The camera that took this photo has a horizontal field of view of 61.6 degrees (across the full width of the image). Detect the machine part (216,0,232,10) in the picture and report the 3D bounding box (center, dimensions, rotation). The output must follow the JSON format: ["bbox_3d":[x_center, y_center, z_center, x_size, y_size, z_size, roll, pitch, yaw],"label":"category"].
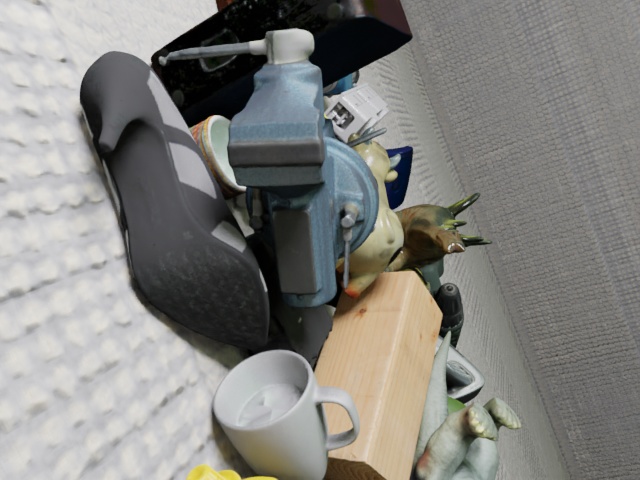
[{"bbox_3d":[-0.040,-0.348,0.730,0.201,0.087,0.201,-1,70,-37],"label":"machine part"}]

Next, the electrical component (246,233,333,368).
[{"bbox_3d":[-0.044,0.059,0.524,0.134,0.058,0.115,64,21,-15],"label":"electrical component"}]

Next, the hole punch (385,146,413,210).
[{"bbox_3d":[0.105,-0.106,0.914,0.116,0.092,0.142,-60,161,-64],"label":"hole punch"}]

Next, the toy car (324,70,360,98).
[{"bbox_3d":[-0.008,-0.299,0.876,0.103,0.109,0.161,-45,128,-39],"label":"toy car"}]

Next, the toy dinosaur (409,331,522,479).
[{"bbox_3d":[0.127,0.269,0.517,0.131,0.192,0.405,42,16,-17],"label":"toy dinosaur"}]

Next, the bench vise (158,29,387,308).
[{"bbox_3d":[-0.013,-0.071,0.471,0.241,0.129,0.223,-67,143,-65],"label":"bench vise"}]

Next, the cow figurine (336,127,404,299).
[{"bbox_3d":[0.040,-0.043,0.597,0.085,0.127,0.195,40,20,-31],"label":"cow figurine"}]

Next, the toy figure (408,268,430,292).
[{"bbox_3d":[0.133,0.090,0.880,0.180,0.082,0.089,-32,103,-65],"label":"toy figure"}]

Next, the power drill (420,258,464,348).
[{"bbox_3d":[0.224,0.097,1.015,0.207,0.086,0.231,-102,-179,-46],"label":"power drill"}]

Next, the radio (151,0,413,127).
[{"bbox_3d":[-0.040,-0.181,0.514,0.131,0.230,0.073,-17,86,-63],"label":"radio"}]

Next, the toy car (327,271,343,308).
[{"bbox_3d":[-0.001,-0.002,0.679,0.089,0.053,0.202,35,38,-39],"label":"toy car"}]

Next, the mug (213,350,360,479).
[{"bbox_3d":[-0.020,0.154,0.447,0.081,0.110,0.107,-84,161,-56],"label":"mug"}]

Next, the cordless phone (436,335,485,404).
[{"bbox_3d":[0.146,0.171,0.787,0.184,0.089,0.147,40,1,-45],"label":"cordless phone"}]

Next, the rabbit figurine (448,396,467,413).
[{"bbox_3d":[0.147,0.292,0.702,0.159,0.121,0.170,49,44,-35],"label":"rabbit figurine"}]

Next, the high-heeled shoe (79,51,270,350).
[{"bbox_3d":[-0.111,-0.028,0.440,0.145,0.086,0.248,-106,172,-56],"label":"high-heeled shoe"}]

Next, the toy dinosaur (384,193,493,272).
[{"bbox_3d":[0.135,-0.002,0.805,0.471,0.199,0.105,-167,-114,-83],"label":"toy dinosaur"}]
